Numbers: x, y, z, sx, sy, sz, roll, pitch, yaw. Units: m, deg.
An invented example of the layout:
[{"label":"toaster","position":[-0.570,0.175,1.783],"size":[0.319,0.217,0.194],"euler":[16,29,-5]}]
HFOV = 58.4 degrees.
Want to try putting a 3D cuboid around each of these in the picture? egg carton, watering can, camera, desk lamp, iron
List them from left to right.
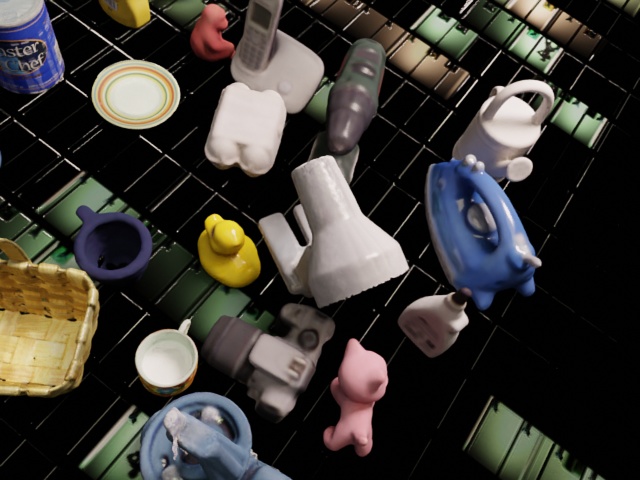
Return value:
[{"label":"egg carton","position":[-0.111,-0.168,0.873],"size":[0.107,0.069,0.150],"euler":[12,63,-6]},{"label":"camera","position":[-0.068,0.134,0.718],"size":[0.137,0.101,0.143],"euler":[28,62,3]},{"label":"desk lamp","position":[0.007,0.003,0.734],"size":[0.118,0.213,0.203],"euler":[-22,71,-20]},{"label":"iron","position":[0.235,-0.037,0.841],"size":[0.119,0.141,0.258],"euler":[-14,68,-18]},{"label":"watering can","position":[0.290,-0.168,0.886],"size":[0.101,0.194,0.172],"euler":[-16,69,-18]}]

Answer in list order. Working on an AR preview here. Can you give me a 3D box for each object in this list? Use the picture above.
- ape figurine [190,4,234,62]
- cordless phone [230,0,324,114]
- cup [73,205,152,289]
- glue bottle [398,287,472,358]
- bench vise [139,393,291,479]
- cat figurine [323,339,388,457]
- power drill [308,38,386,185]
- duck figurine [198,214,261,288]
[{"label":"ape figurine","position":[-0.173,-0.341,0.931],"size":[0.076,0.092,0.078],"euler":[-5,66,-14]},{"label":"cordless phone","position":[-0.060,-0.297,0.880],"size":[0.147,0.185,0.094],"euler":[31,63,4]},{"label":"cup","position":[-0.269,0.015,0.737],"size":[0.092,0.095,0.117],"euler":[-40,78,-25]},{"label":"glue bottle","position":[0.157,0.098,0.742],"size":[0.037,0.173,0.078],"euler":[-36,76,-24]},{"label":"bench vise","position":[-0.094,0.225,0.602],"size":[0.207,0.219,0.121],"euler":[15,63,-4]},{"label":"cat figurine","position":[0.050,0.193,0.705],"size":[0.067,0.117,0.128],"euler":[9,63,-7]},{"label":"power drill","position":[0.037,-0.166,0.824],"size":[0.075,0.208,0.230],"euler":[17,62,-3]},{"label":"duck figurine","position":[-0.122,0.010,0.775],"size":[0.078,0.086,0.104],"euler":[-35,76,-24]}]
